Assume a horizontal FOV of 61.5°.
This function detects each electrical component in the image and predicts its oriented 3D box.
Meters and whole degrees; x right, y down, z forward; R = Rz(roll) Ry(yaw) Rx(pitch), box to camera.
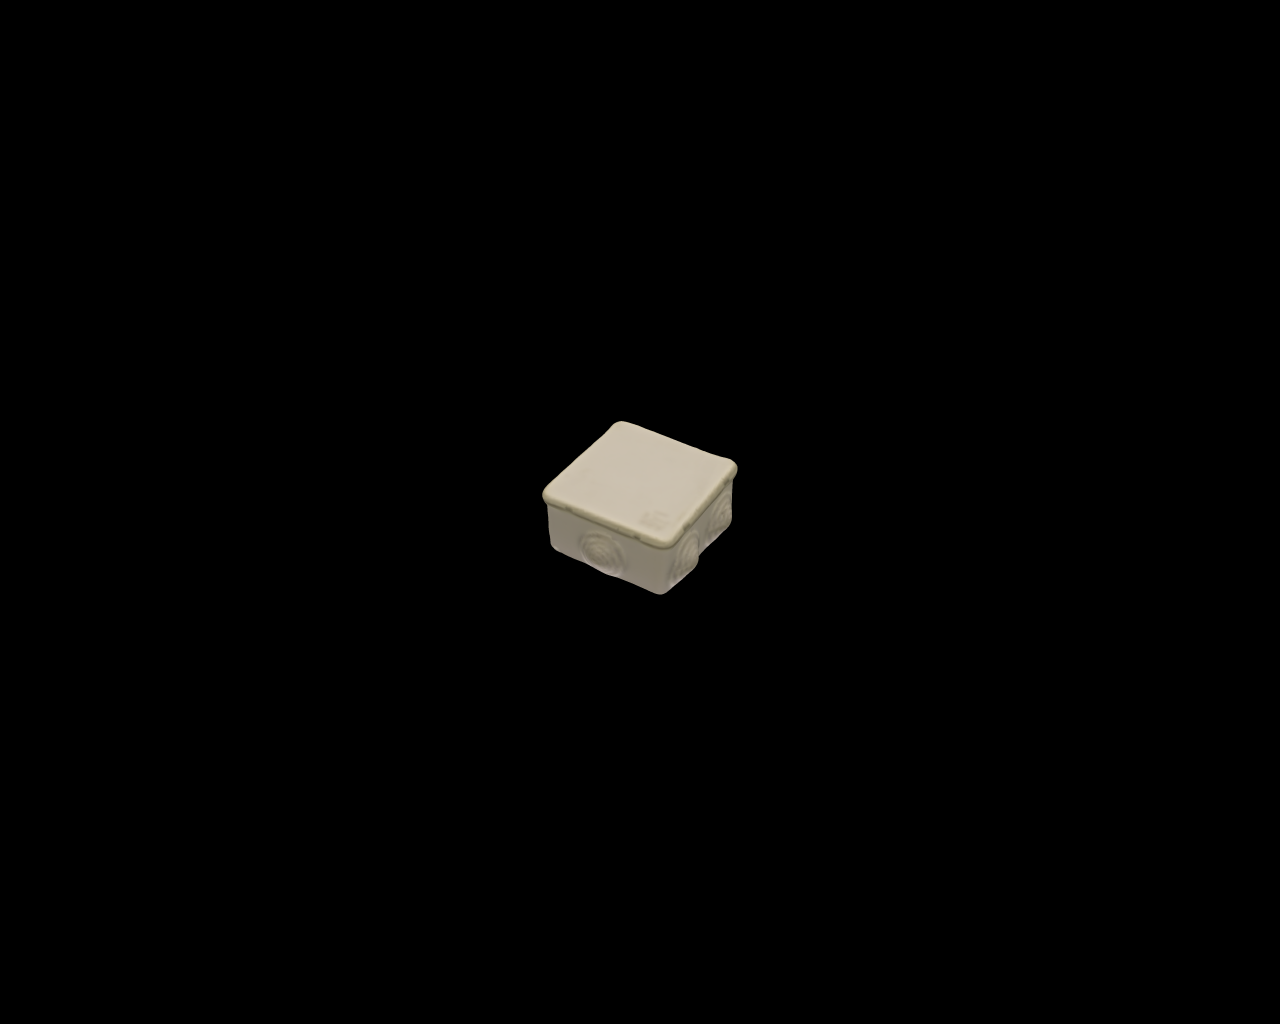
[{"bbox_3d":[0.001,-0.003,0.650,0.100,0.048,0.100,22,45,23],"label":"electrical component"}]
